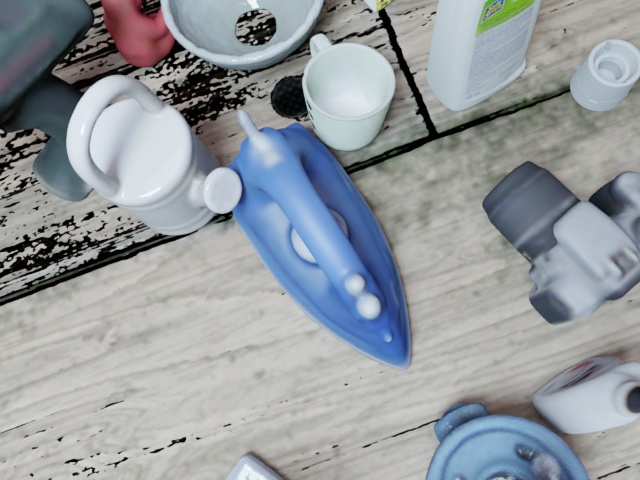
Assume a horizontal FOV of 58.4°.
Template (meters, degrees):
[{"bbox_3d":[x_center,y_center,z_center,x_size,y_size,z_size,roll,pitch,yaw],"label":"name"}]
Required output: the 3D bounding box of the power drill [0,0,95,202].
[{"bbox_3d":[-0.272,-0.112,0.522,0.075,0.208,0.230,31,82,12],"label":"power drill"}]

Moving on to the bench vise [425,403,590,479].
[{"bbox_3d":[0.161,0.213,0.398,0.121,0.220,0.207,-43,77,-4],"label":"bench vise"}]

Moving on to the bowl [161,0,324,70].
[{"bbox_3d":[-0.073,-0.243,0.600,0.167,0.075,0.167,-1,77,6],"label":"bowl"}]

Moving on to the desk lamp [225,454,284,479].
[{"bbox_3d":[-0.027,0.270,0.407,0.203,0.213,0.118,33,83,12],"label":"desk lamp"}]

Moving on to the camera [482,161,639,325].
[{"bbox_3d":[0.225,-0.017,0.505,0.143,0.101,0.136,-40,76,-4],"label":"camera"}]

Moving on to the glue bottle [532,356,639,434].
[{"bbox_3d":[0.218,0.119,0.437,0.078,0.173,0.037,-36,76,-3],"label":"glue bottle"}]

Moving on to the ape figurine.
[{"bbox_3d":[-0.196,-0.233,0.601,0.077,0.092,0.076,19,80,10],"label":"ape figurine"}]

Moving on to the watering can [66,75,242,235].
[{"bbox_3d":[-0.149,-0.074,0.508,0.172,0.194,0.101,4,78,7],"label":"watering can"}]

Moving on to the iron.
[{"bbox_3d":[0.005,0.002,0.502,0.118,0.141,0.258,-35,76,-2],"label":"iron"}]
